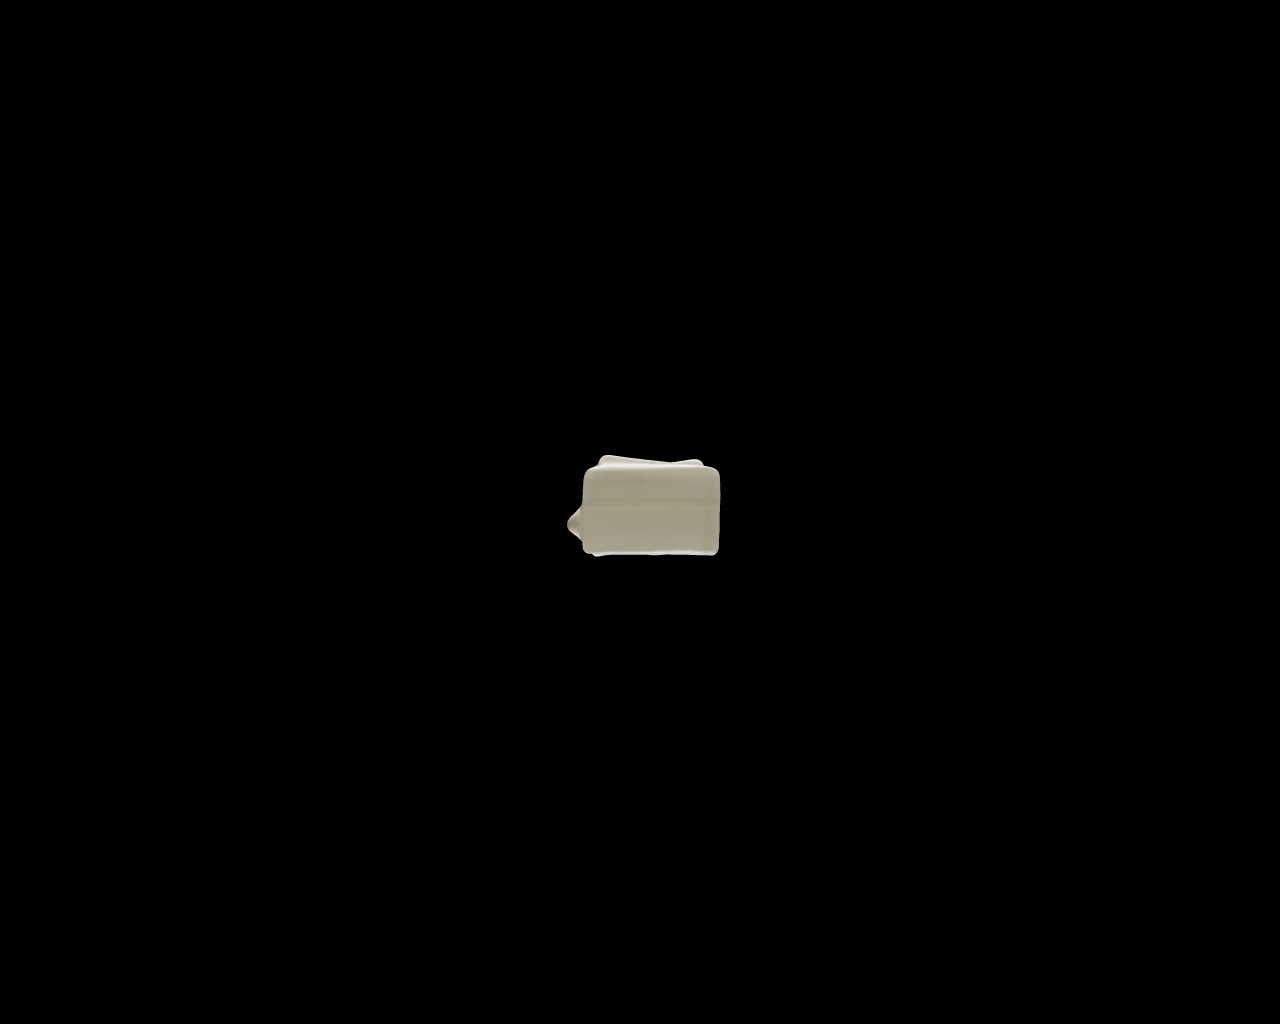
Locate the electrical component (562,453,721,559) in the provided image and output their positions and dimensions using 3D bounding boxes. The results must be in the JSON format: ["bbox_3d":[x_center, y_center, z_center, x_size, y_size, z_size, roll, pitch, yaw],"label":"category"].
[{"bbox_3d":[0.001,-0.003,0.650,0.096,0.061,0.061,0,-4,2],"label":"electrical component"}]
